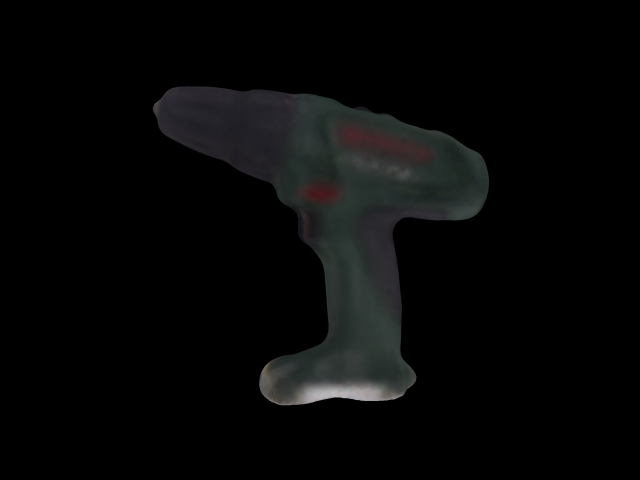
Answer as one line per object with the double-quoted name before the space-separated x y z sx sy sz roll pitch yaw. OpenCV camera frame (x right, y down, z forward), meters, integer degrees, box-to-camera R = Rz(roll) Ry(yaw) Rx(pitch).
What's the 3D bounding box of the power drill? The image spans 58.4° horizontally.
"power drill" 0.004 0.001 0.400 0.230 0.208 0.075 -1 4 -11
